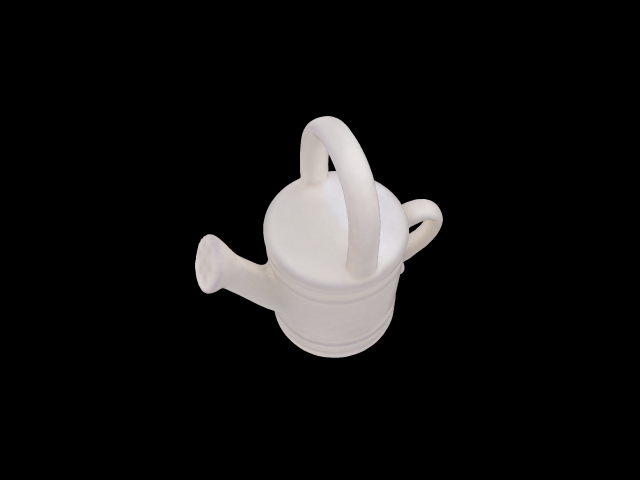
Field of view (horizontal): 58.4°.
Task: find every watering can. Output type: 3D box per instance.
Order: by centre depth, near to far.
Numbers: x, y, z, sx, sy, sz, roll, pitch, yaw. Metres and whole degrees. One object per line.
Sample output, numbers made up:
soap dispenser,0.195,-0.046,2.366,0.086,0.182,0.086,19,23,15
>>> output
watering can,0.005,0.003,0.399,0.173,0.194,0.100,-36,63,-22
